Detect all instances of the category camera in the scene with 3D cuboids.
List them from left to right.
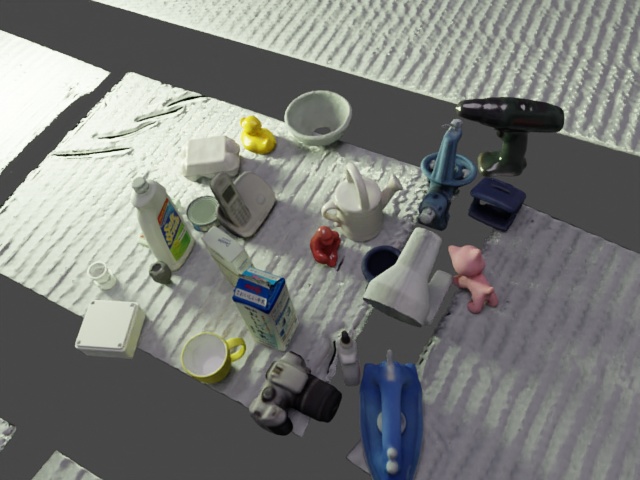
[{"bbox_3d":[-0.040,0.292,1.053,0.136,0.101,0.143,22,63,20],"label":"camera"}]

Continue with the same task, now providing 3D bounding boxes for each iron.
[{"bbox_3d":[0.124,0.323,0.989,0.118,0.142,0.258,-2,58,6],"label":"iron"}]

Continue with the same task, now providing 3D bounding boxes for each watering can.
[{"bbox_3d":[0.089,-0.093,1.225,0.173,0.194,0.100,-37,60,-15],"label":"watering can"}]

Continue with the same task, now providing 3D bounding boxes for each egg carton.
[{"bbox_3d":[-0.270,-0.201,1.412,0.150,0.069,0.107,-8,57,2],"label":"egg carton"}]

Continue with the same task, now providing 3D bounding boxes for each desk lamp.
[{"bbox_3d":[0.174,0.085,1.090,0.117,0.214,0.203,23,63,20],"label":"desk lamp"}]

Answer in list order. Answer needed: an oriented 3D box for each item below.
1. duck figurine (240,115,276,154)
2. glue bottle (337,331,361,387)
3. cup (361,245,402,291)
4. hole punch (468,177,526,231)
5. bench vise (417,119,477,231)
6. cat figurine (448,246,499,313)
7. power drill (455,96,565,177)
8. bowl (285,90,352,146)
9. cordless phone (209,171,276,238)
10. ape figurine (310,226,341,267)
[{"bbox_3d":[-0.160,-0.271,1.433,0.104,0.086,0.078,34,68,25],"label":"duck figurine"},{"bbox_3d":[0.052,0.207,1.052,0.037,0.173,0.078,-9,57,2],"label":"glue bottle"},{"bbox_3d":[0.126,0.082,1.169,0.091,0.095,0.118,23,63,20],"label":"cup"},{"bbox_3d":[0.385,-0.092,1.249,0.108,0.091,0.101,27,65,22],"label":"hole punch"},{"bbox_3d":[0.273,-0.134,1.213,0.121,0.220,0.207,4,58,10],"label":"bench vise"},{"bbox_3d":[0.308,0.066,1.143,0.067,0.118,0.127,-24,58,-8],"label":"cat figurine"},{"bbox_3d":[0.408,-0.232,1.265,0.229,0.209,0.075,-3,57,6],"label":"power drill"},{"bbox_3d":[-0.001,-0.291,1.433,0.167,0.075,0.167,-3,58,5],"label":"bowl"},{"bbox_3d":[-0.176,-0.106,1.272,0.094,0.185,0.148,20,62,19],"label":"cordless phone"},{"bbox_3d":[0.011,0.004,1.234,0.078,0.092,0.076,-40,61,-17],"label":"ape figurine"}]
